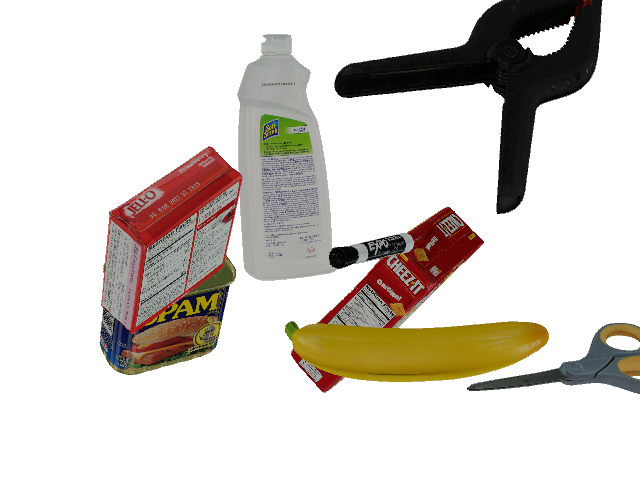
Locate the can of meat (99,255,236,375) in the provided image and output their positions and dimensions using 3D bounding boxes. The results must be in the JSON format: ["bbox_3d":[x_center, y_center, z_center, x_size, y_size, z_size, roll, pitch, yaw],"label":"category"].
[{"bbox_3d":[-0.125,0.055,0.859,0.101,0.084,0.057,-12,45,-30],"label":"can of meat"}]

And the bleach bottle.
[{"bbox_3d":[-0.035,-0.088,1.117,0.102,0.251,0.068,-7,16,-21],"label":"bleach bottle"}]

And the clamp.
[{"bbox_3d":[0.139,-0.115,0.766,0.209,0.165,0.036,-33,-28,-19],"label":"clamp"}]

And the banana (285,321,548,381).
[{"bbox_3d":[0.062,0.074,0.766,0.198,0.037,0.069,2,29,13],"label":"banana"}]

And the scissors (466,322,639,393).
[{"bbox_3d":[0.208,0.097,0.878,0.201,0.016,0.096,4,30,-9],"label":"scissors"}]

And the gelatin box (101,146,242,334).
[{"bbox_3d":[-0.082,0.000,0.583,0.073,0.030,0.089,-39,-20,-34],"label":"gelatin box"}]

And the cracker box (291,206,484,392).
[{"bbox_3d":[0.078,0.067,1.270,0.214,0.072,0.164,-48,-8,31],"label":"cracker box"}]

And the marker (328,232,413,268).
[{"bbox_3d":[0.046,0.009,0.958,0.020,0.020,0.120,0,7,36],"label":"marker"}]
